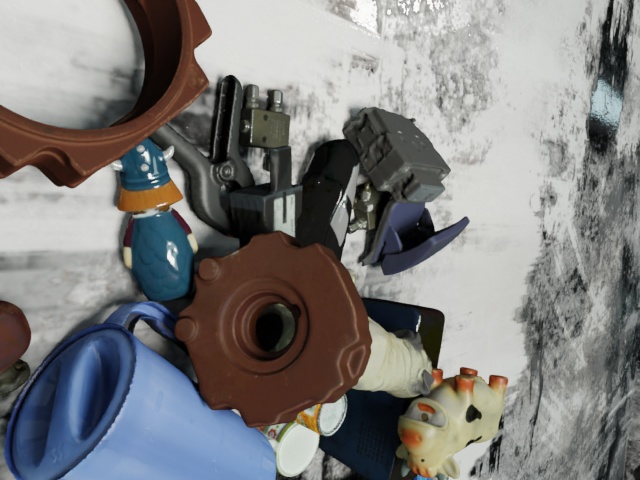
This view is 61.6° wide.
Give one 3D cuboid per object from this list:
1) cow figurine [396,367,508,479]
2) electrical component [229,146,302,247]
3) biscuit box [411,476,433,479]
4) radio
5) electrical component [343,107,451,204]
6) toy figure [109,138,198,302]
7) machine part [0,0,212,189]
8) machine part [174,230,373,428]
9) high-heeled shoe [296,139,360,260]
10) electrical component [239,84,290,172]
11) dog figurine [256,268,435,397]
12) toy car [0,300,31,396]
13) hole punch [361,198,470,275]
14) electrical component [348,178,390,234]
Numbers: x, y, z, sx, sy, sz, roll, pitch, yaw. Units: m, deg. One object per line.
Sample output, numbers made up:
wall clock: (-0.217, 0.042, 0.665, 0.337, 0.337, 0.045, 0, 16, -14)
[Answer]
cow figurine: (0.161, 0.226, 0.668, 0.195, 0.086, 0.127, 11, 82, -48)
electrical component: (-0.056, -0.038, 0.565, 0.075, 0.048, 0.119, -30, 123, -54)
biscuit box: (0.125, 0.315, 0.781, 0.059, 0.063, 0.203, 52, 31, -26)
radio: (0.080, 0.195, 0.731, 0.073, 0.131, 0.229, 14, 86, -48)
electrical component: (0.109, -0.108, 0.716, 0.115, 0.058, 0.134, -4, 57, -46)
toy figure: (-0.157, -0.020, 0.502, 0.064, 0.058, 0.154, -22, 107, -48)
machine part: (-0.195, -0.156, 0.393, 0.201, 0.087, 0.200, -47, 116, -29)
machine part: (-0.043, 0.079, 0.489, 0.056, 0.180, 0.179, 40, 66, -70)
high-heeled shoe: (-0.001, -0.002, 0.680, 0.145, 0.086, 0.248, -51, 155, -66)
electrical component: (-0.064, -0.124, 0.607, 0.063, 0.021, 0.094, -4, 100, -46)
dog figurine: (0.021, 0.134, 0.612, 0.190, 0.172, 0.121, 47, 47, -42)
toy car: (-0.303, 0.107, 0.371, 0.202, 0.053, 0.089, -37, 132, -41)
hole punch: (0.140, -0.002, 0.770, 0.142, 0.092, 0.115, -29, 148, -45)
electrical component: (0.076, -0.054, 0.749, 0.102, 0.045, 0.078, -16, 107, -44)
